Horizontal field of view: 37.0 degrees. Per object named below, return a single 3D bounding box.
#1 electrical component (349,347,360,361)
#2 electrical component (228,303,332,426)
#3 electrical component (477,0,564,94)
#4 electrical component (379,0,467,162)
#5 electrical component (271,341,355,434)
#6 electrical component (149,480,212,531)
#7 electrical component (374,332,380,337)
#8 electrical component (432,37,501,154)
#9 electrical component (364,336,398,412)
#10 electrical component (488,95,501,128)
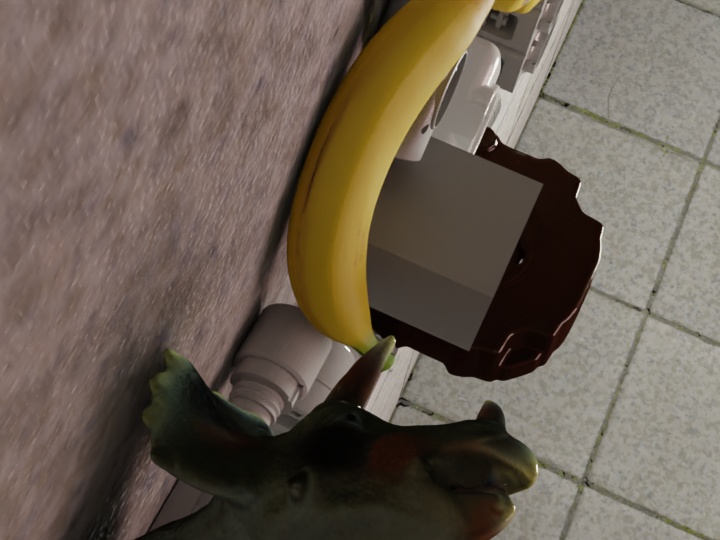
[{"bbox_3d":[-0.044,0.099,0.641,0.074,0.052,0.138,-42,155,-74],"label":"electrical component"},{"bbox_3d":[-0.044,0.052,0.528,0.040,0.040,0.078,104,12,-54],"label":"electrical component"},{"bbox_3d":[0.129,-0.221,0.839,0.150,0.062,0.089,101,15,-62],"label":"electrical component"},{"bbox_3d":[0.029,-0.101,0.548,0.079,0.044,0.077,-46,159,-72],"label":"electrical component"},{"bbox_3d":[-0.034,0.061,0.583,0.055,0.055,0.047,101,11,-62],"label":"electrical component"},{"bbox_3d":[-0.044,0.143,0.537,0.057,0.113,0.078,99,16,-55],"label":"electrical component"},{"bbox_3d":[0.002,0.063,0.908,0.063,0.042,0.081,-61,171,-25],"label":"electrical component"},{"bbox_3d":[0.044,-0.093,0.632,0.054,0.059,0.095,2,111,-83],"label":"electrical component"},{"bbox_3d":[-0.022,0.088,0.730,0.061,0.061,0.096,95,20,-70],"label":"electrical component"},{"bbox_3d":[0.065,-0.084,0.853,0.138,0.052,0.073,106,10,-50],"label":"electrical component"}]
